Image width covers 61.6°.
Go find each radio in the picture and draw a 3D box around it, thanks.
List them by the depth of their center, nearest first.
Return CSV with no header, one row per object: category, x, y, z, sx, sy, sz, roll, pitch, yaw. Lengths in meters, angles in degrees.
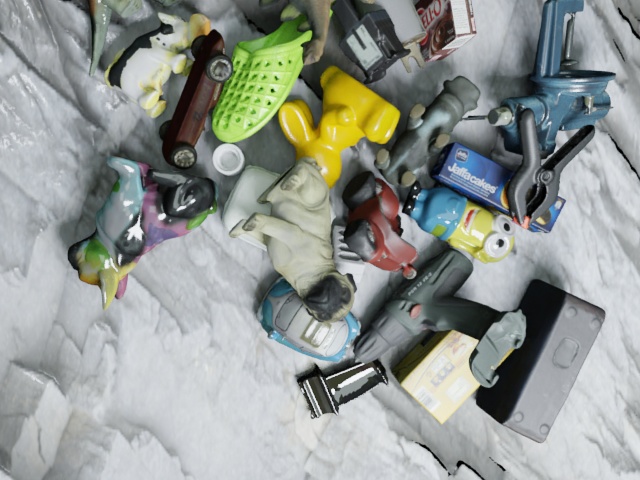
radio,0.334,0.181,0.825,0.073,0.131,0.229,24,91,-4

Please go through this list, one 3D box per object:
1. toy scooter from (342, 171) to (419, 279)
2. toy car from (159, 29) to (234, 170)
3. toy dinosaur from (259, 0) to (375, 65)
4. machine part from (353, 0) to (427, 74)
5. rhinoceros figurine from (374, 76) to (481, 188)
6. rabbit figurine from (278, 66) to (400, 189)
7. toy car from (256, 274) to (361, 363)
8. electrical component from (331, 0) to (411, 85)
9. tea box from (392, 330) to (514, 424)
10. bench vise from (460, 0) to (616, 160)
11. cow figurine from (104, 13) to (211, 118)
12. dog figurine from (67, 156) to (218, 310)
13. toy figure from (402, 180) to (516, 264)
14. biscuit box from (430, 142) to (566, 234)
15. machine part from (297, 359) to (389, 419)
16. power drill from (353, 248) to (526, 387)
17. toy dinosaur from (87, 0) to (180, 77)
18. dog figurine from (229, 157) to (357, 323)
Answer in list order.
toy scooter,0.093,-0.014,0.793,0.135,0.184,0.075,39,122,-23
toy car,-0.174,-0.195,0.763,0.053,0.089,0.202,13,118,-35
toy dinosaur,-0.029,-0.445,0.735,0.199,0.105,0.471,-5,75,20
machine part,0.089,-0.363,0.803,0.079,0.079,0.243,-28,96,-2
rhinoceros figurine,0.163,-0.159,0.805,0.073,0.112,0.190,42,103,11
rabbit figurine,0.015,-0.157,0.795,0.162,0.122,0.173,29,109,-3
toy car,-0.016,0.127,0.811,0.161,0.103,0.109,34,91,-3
electrical component,0.066,-0.293,0.772,0.048,0.075,0.119,-32,87,-43
tea box,0.208,0.188,0.847,0.169,0.068,0.098,-44,96,-2
bench vise,0.343,-0.248,0.796,0.224,0.129,0.240,-7,112,-11
cow figurine,-0.237,-0.274,0.791,0.098,0.068,0.167,36,89,1
dog figurine,-0.260,-0.004,0.786,0.192,0.108,0.219,14,97,-8
toy figure,0.216,-0.029,0.831,0.180,0.089,0.082,25,102,3
biscuit box,0.275,-0.081,0.841,0.203,0.059,0.062,26,91,-5
machine part,0.038,0.227,0.853,0.139,0.039,0.084,-20,90,-1
power drill,0.176,0.129,0.785,0.232,0.207,0.086,-49,121,-9
toy dinosaur,-0.264,-0.445,0.758,0.192,0.131,0.405,44,94,7
dog figurine,-0.004,-0.001,0.744,0.190,0.121,0.172,42,81,-13
